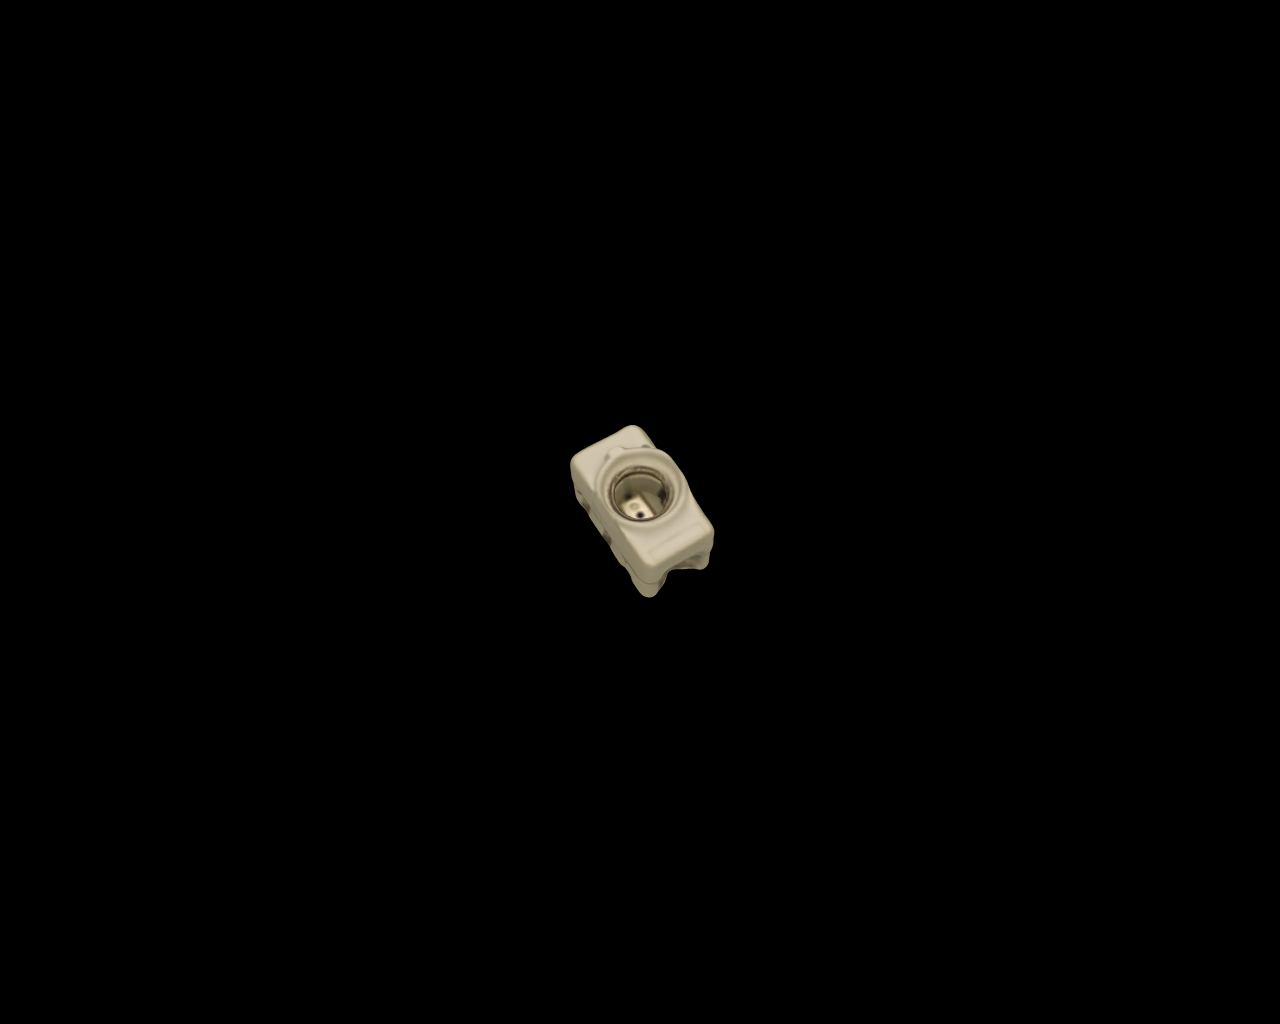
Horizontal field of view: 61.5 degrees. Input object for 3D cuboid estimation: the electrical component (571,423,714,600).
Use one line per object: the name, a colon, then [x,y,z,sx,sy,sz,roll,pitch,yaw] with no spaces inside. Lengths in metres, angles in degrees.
electrical component: [0.001,-0.003,0.650,0.050,0.089,0.055,-29,-24,-14]
